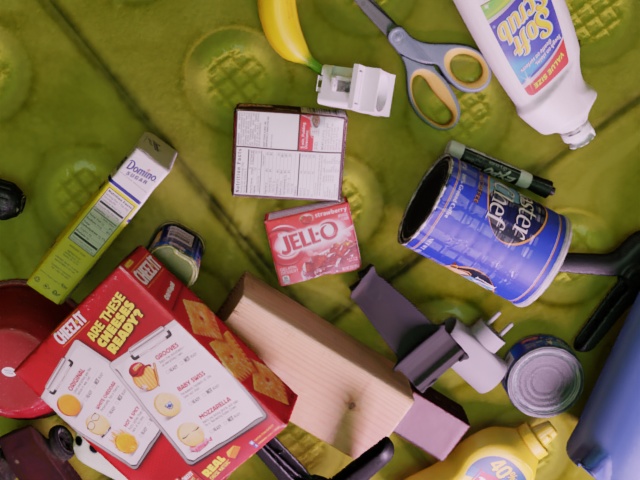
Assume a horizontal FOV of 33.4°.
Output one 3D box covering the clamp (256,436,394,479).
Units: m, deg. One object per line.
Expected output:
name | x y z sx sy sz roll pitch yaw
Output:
clamp | -0.012 0.258 1.102 0.165 0.036 0.210 15 130 13

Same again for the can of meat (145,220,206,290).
can of meat | -0.160 0.039 1.074 0.057 0.084 0.102 30 103 -10

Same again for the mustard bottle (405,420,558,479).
mustard bottle | 0.175 0.257 1.161 0.192 0.058 0.096 -37 120 7

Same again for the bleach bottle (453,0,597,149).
bleach bottle | 0.203 -0.203 1.027 0.102 0.068 0.250 -32 107 6

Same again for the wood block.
wood block | -0.016 0.132 1.103 0.206 0.090 0.091 33 101 -10

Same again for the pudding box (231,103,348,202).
pudding box | -0.031 -0.087 1.065 0.113 0.039 0.090 4 106 -1

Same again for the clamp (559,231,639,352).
clamp | 0.322 0.046 1.116 0.171 0.039 0.120 -17 117 1

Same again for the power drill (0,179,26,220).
power drill | -0.400 0.007 1.073 0.184 0.057 0.188 14 103 -2

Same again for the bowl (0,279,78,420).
bowl | -0.315 0.125 1.110 0.162 0.055 0.162 0 107 -1

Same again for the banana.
banana | -0.026 -0.257 1.018 0.069 0.037 0.198 -4 110 -18

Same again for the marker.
marker | 0.184 -0.071 1.086 0.121 0.020 0.020 21 104 -8

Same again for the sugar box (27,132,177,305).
sugar box | -0.213 -0.024 1.050 0.048 0.093 0.176 36 101 -12

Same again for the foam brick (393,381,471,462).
foam brick | 0.112 0.189 1.144 0.078 0.053 0.051 32 103 -12

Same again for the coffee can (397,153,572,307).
coffee can | 0.162 -0.009 1.060 0.140 0.103 0.103 28 104 -9

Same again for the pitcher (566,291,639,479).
pitcher | 0.359 0.137 1.088 0.145 0.149 0.243 17 111 3

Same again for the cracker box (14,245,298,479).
cracker box | -0.154 0.137 1.016 0.213 0.072 0.164 45 110 -6

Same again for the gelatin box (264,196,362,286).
gelatin box | -0.007 0.001 1.096 0.089 0.030 0.073 -12 106 2

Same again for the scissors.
scissors | 0.096 -0.203 1.047 0.096 0.016 0.201 -28 105 5

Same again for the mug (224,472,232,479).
mug | -0.130 0.211 1.120 0.117 0.081 0.093 -42 90 17

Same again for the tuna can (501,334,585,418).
tuna can | 0.238 0.146 1.144 0.086 0.034 0.086 -1 107 -2
